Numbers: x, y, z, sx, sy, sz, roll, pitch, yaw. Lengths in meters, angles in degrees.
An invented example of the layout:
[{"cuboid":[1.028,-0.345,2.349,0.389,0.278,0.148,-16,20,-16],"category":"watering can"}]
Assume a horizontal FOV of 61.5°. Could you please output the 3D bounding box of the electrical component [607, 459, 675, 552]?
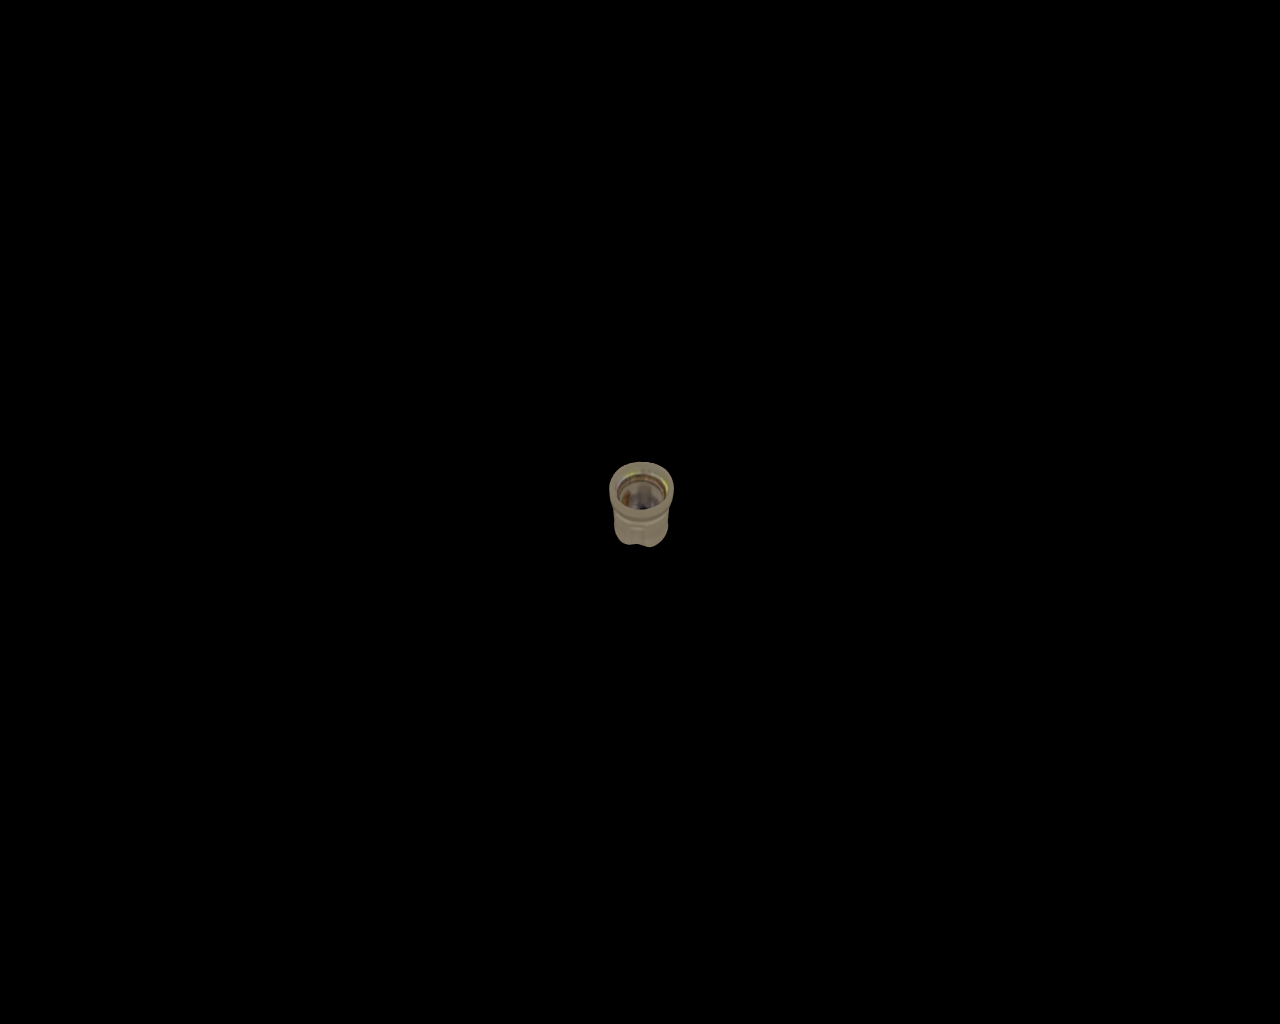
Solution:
[{"cuboid":[0.001,-0.003,0.650,0.040,0.040,0.046,0,-37,0],"category":"electrical component"}]
